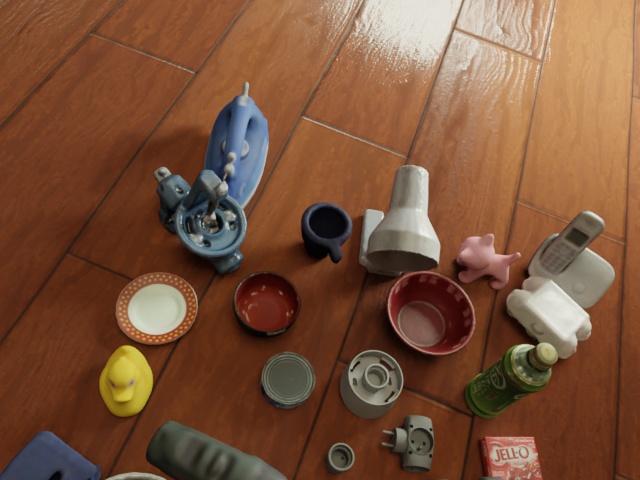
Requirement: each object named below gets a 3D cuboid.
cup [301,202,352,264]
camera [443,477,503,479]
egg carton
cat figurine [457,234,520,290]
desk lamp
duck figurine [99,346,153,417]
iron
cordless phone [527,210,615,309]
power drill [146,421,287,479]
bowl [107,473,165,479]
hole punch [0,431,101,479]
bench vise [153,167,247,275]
[{"bbox_3d":[0.009,0.004,1.034,0.092,0.095,0.117,-11,62,-18],"label":"cup"},{"bbox_3d":[0.229,0.419,0.822,0.143,0.101,0.137,4,58,-10],"label":"camera"},{"bbox_3d":[0.418,0.141,1.054,0.107,0.069,0.150,-34,71,-28],"label":"egg carton"},{"bbox_3d":[0.308,0.033,1.068,0.128,0.118,0.067,8,57,-7],"label":"cat figurine"},{"bbox_3d":[0.135,-0.017,1.003,0.118,0.213,0.203,10,57,-6],"label":"desk lamp"},{"bbox_3d":[-0.291,0.202,0.851,0.077,0.086,0.104,-2,59,-13],"label":"duck figurine"},{"bbox_3d":[-0.159,-0.166,1.074,0.119,0.141,0.258,9,57,-7],"label":"iron"},{"bbox_3d":[0.491,0.034,1.067,0.147,0.185,0.094,32,58,8],"label":"cordless phone"},{"bbox_3d":[-0.114,0.320,0.743,0.229,0.208,0.076,26,57,5],"label":"power drill"},{"bbox_3d":[-0.249,0.397,0.746,0.167,0.075,0.167,6,58,-9],"label":"bowl"},{"bbox_3d":[-0.359,0.323,0.758,0.101,0.091,0.109,30,57,7],"label":"hole punch"},{"bbox_3d":[-0.211,-0.055,0.947,0.207,0.219,0.122,28,57,6],"label":"bench vise"}]
